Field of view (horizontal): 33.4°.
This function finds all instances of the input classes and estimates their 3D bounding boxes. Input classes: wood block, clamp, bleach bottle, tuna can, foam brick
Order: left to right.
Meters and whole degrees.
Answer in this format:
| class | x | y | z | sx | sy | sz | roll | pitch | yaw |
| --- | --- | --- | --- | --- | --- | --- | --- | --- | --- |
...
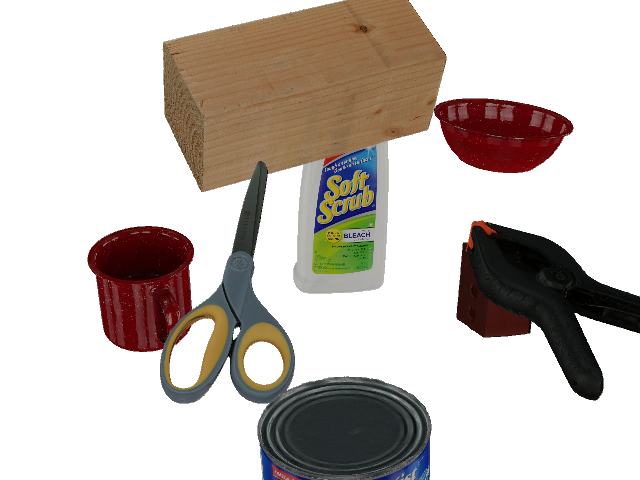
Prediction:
| class | x | y | z | sx | sy | sz | roll | pitch | yaw |
| --- | --- | --- | --- | --- | --- | --- | --- | --- | --- |
| wood block | -0.015 | -0.124 | 0.864 | 0.205 | 0.091 | 0.090 | -17 | -32 | -18 |
| bleach bottle | 0.020 | -0.070 | 1.112 | 0.102 | 0.251 | 0.068 | -2 | 25 | -2 |
| tuna can | 0.012 | 0.105 | 0.531 | 0.086 | 0.034 | 0.086 | -2 | 25 | 1 |
| foam brick | 0.161 | 0.043 | 0.978 | 0.051 | 0.078 | 0.053 | -6 | 19 | -23 |
| clamp | 0.178 | 0.039 | 0.762 | 0.120 | 0.039 | 0.172 | -10 | 43 | -33 |

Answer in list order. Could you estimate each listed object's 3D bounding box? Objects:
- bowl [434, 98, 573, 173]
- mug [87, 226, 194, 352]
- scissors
| class | x | y | z | sx | sy | sz | roll | pitch | yaw |
| --- | --- | --- | --- | --- | --- | --- | --- | --- | --- |
| bowl | 0.210 | -0.119 | 1.248 | 0.162 | 0.055 | 0.162 | 4 | 23 | -2 |
| mug | -0.151 | 0.051 | 0.947 | 0.093 | 0.081 | 0.117 | -19 | 37 | -27 |
| scissors | -0.041 | 0.031 | 0.732 | 0.096 | 0.201 | 0.016 | 20 | -34 | 11 |
